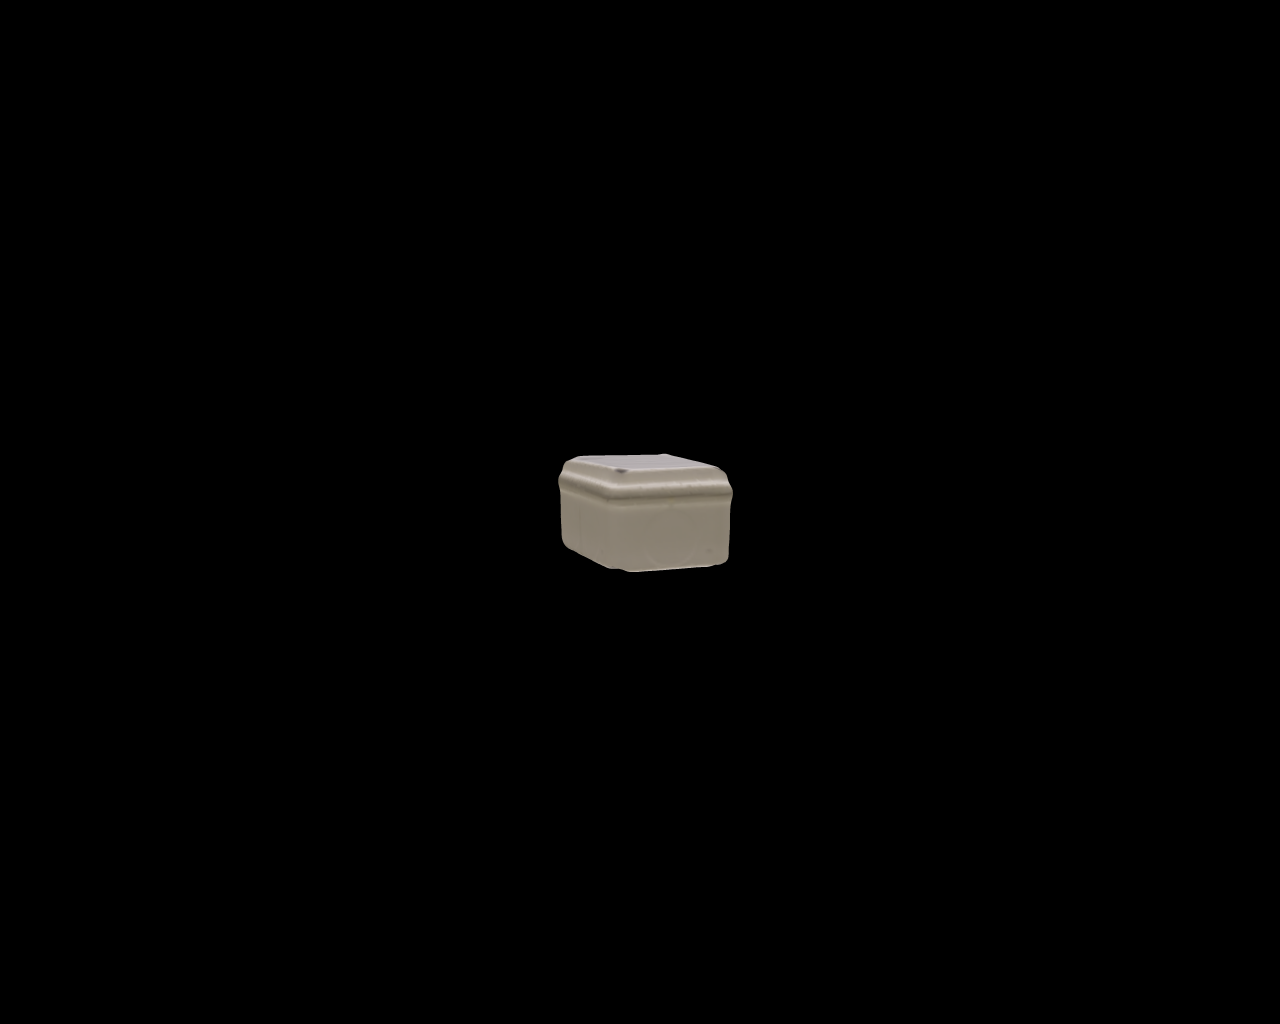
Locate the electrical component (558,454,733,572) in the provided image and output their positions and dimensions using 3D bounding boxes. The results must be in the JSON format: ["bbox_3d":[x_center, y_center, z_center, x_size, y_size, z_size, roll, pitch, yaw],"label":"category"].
[{"bbox_3d":[0.001,-0.003,0.650,0.078,0.057,0.113,-3,8,-19],"label":"electrical component"}]
